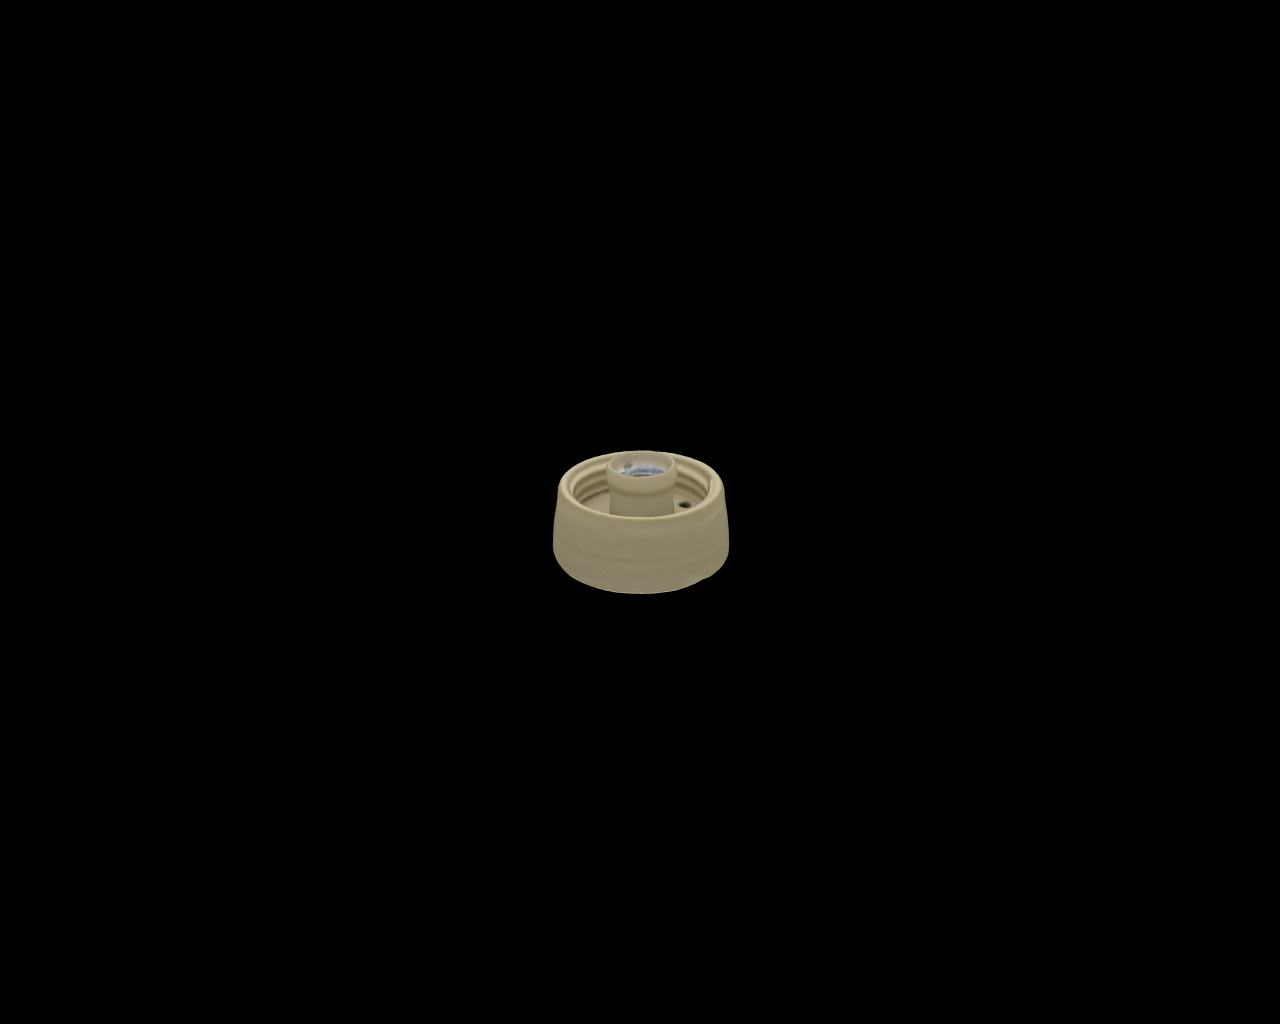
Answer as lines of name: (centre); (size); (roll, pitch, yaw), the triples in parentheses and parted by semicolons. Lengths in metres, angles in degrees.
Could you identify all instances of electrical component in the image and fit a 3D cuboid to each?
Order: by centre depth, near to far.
electrical component: (0.001, -0.003, 0.650); (0.108, 0.060, 0.108); (0, 26, 0)
